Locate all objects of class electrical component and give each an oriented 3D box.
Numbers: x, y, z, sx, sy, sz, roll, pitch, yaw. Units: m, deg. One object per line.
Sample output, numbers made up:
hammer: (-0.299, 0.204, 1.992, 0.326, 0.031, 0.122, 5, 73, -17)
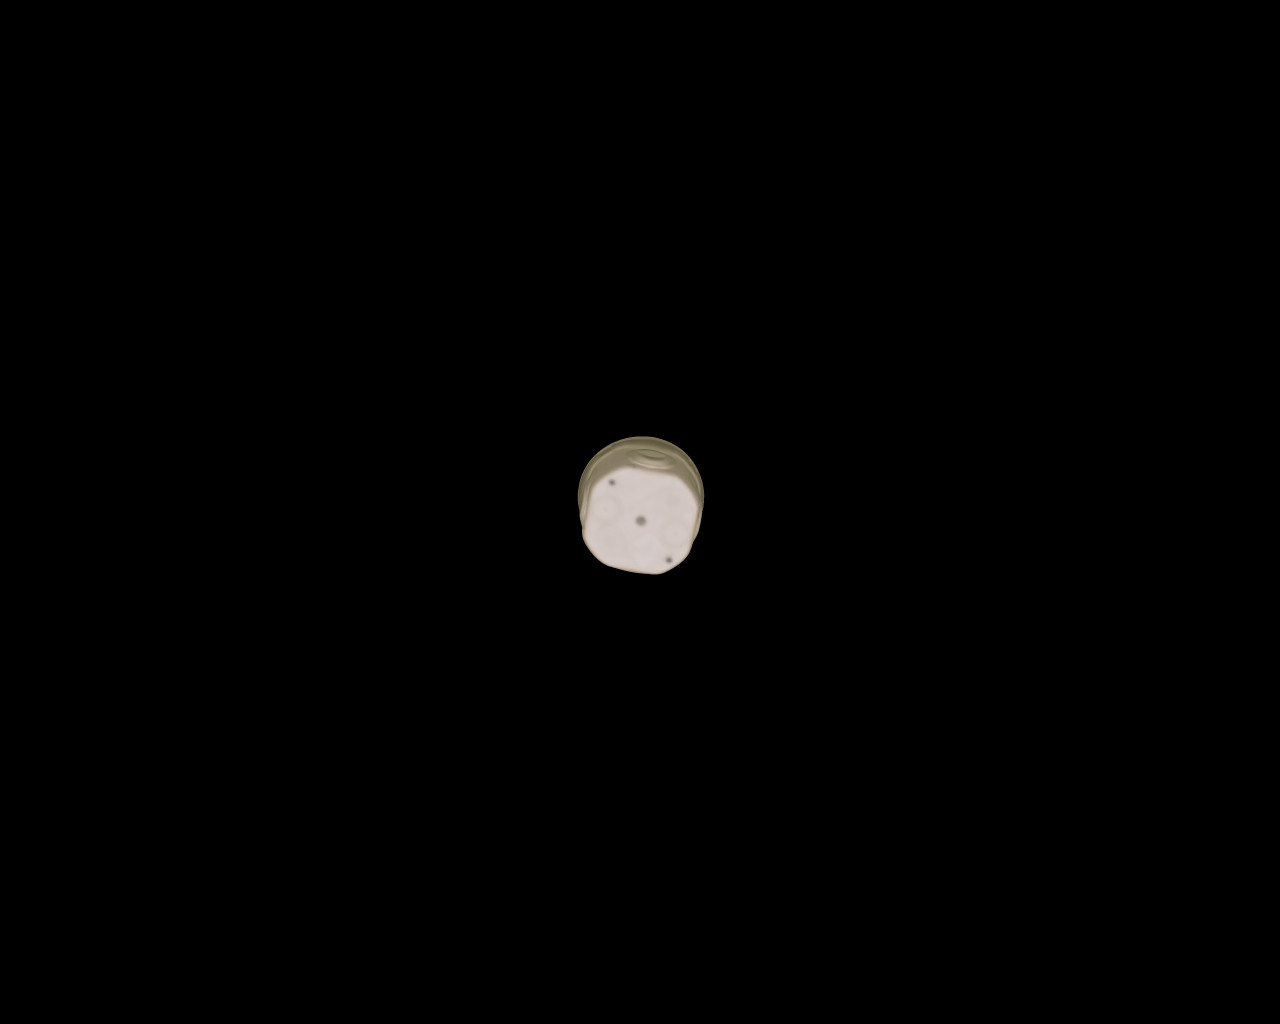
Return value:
electrical component: (0.001, -0.003, 0.650, 0.080, 0.080, 0.051, 0, 20, 0)
